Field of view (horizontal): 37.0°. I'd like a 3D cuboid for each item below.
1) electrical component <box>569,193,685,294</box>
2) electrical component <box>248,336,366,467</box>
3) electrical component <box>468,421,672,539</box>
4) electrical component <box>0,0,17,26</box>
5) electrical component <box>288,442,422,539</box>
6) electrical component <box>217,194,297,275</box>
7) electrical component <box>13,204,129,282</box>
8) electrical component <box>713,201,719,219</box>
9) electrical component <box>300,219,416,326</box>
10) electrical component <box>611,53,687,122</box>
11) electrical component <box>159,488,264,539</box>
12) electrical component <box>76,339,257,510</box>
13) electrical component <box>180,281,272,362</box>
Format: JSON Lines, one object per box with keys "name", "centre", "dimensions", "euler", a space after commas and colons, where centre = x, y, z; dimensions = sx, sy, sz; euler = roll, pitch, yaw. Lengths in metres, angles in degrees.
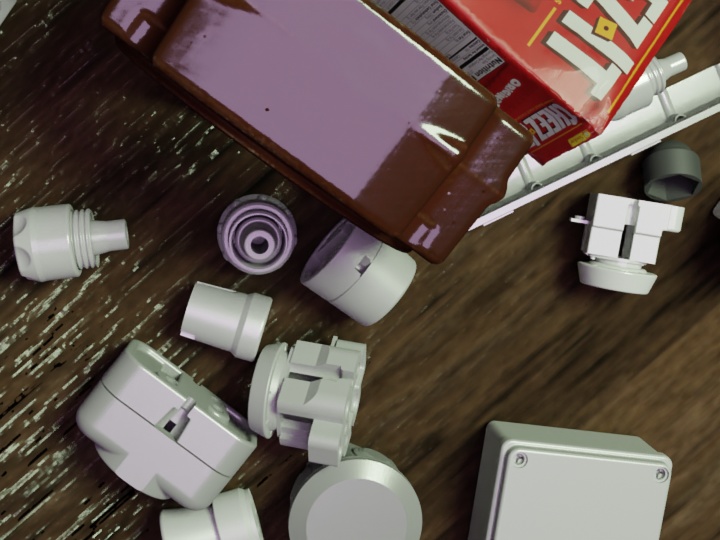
{"name": "electrical component", "centre": [0.160, -0.016, 0.657], "dimensions": [0.066, 0.048, 0.055], "euler": [10, 95, 4]}
{"name": "electrical component", "centre": [-0.032, 0.074, 0.637], "dimensions": [0.057, 0.078, 0.058], "euler": [9, 137, 8]}
{"name": "electrical component", "centre": [0.128, 0.157, 0.675], "dimensions": [0.109, 0.056, 0.108], "euler": [7, 98, -8]}
{"name": "electrical component", "centre": [-0.241, -0.158, 0.582], "dimensions": [0.077, 0.066, 0.047], "euler": [36, 93, 18]}
{"name": "electrical component", "centre": [-0.005, 0.148, 0.660], "dimensions": [0.080, 0.051, 0.080], "euler": [-1, 99, -7]}
{"name": "electrical component", "centre": [-0.059, -0.018, 0.623], "dimensions": [0.048, 0.062, 0.048], "euler": [-1, 99, -7]}
{"name": "electrical component", "centre": [-0.165, -0.017, 0.620], "dimensions": [0.062, 0.043, 0.043], "euler": [-7, 99, -7]}
{"name": "electrical component", "centre": [0.247, -0.018, 0.649], "dimensions": [0.047, 0.083, 0.075], "euler": [34, 93, -11]}
{"name": "electrical component", "centre": [0.000, 0.000, 0.637], "dimensions": [0.047, 0.055, 0.055], "euler": [39, 92, -14]}
{"name": "electrical component", "centre": [0.168, -0.114, 0.650], "dimensions": [0.061, 0.035, 0.035], "euler": [-24, 101, -5]}
{"name": "electrical component", "centre": [-0.089, 0.160, 0.655], "dimensions": [0.055, 0.045, 0.045], "euler": [-16, 100, -5]}
{"name": "electrical component", "centre": [-0.116, 0.094, 0.635], "dimensions": [0.095, 0.053, 0.059], "euler": [38, 92, -8]}
{"name": "electrical component", "centre": [-0.080, 0.029, 0.639], "dimensions": [0.046, 0.040, 0.040], "euler": [17, 96, -4]}
